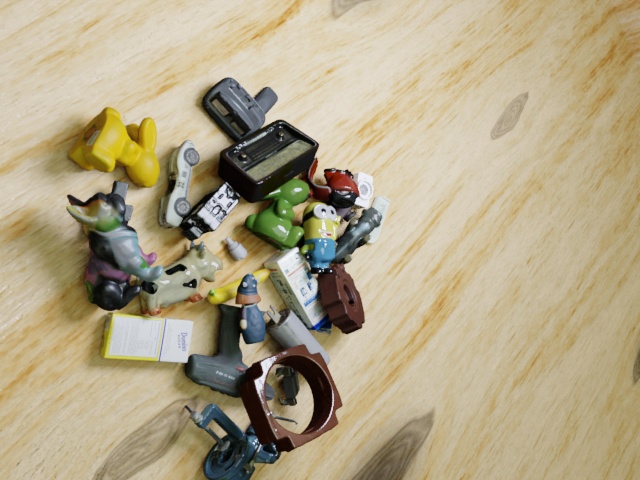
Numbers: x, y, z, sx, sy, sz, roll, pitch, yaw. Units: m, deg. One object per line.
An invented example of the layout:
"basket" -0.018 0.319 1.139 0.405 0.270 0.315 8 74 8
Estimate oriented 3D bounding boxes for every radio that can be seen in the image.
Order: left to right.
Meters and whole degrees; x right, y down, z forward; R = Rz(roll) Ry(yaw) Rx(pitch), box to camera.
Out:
"radio" -0.122 -0.191 1.260 0.131 0.073 0.229 39 49 15

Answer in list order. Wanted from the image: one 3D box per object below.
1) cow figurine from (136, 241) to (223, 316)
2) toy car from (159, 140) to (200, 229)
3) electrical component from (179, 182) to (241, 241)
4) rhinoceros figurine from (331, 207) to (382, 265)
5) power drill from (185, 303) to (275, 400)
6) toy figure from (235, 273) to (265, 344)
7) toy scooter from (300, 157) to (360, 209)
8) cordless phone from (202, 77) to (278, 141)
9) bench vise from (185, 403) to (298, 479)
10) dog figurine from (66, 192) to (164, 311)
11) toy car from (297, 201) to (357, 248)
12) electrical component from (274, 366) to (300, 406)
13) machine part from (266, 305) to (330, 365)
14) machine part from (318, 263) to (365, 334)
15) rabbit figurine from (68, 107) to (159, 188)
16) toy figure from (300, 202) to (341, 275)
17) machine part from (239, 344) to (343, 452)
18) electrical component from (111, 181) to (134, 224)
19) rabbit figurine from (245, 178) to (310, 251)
"cow figurine" -0.304 0.078 1.176 0.195 0.086 0.127 -19 102 -31
"toy car" -0.313 -0.124 1.187 0.056 0.074 0.201 13 79 -32
"electrical component" -0.251 -0.058 1.199 0.058 0.115 0.134 45 64 -17
"rhinoceros figurine" 0.095 -0.009 1.424 0.073 0.112 0.190 41 77 7
"power drill" -0.187 0.257 1.244 0.232 0.086 0.207 18 83 -30
"toy figure" -0.156 0.151 1.187 0.058 0.064 0.154 -9 88 4
"toy scooter" 0.013 -0.154 1.383 0.184 0.075 0.135 5 63 1
"cordless phone" -0.180 -0.341 1.301 0.146 0.089 0.184 47 53 -20
"bench vise" -0.192 0.441 1.197 0.223 0.129 0.240 -50 116 -29
"dog figurine" -0.425 0.013 1.046 0.191 0.109 0.219 -40 120 -1
"toy car" 0.012 -0.042 1.402 0.089 0.053 0.202 44 65 -5
"electrical component" -0.080 0.350 1.308 0.045 0.078 0.102 -9 97 7
"machine part" -0.052 0.253 1.324 0.079 0.079 0.243 -48 110 -26
"machine part" 0.057 0.148 1.357 0.179 0.056 0.179 55 21 -34
"rabbit figurine" -0.409 -0.184 1.128 0.173 0.122 0.162 41 55 -38
"toy figure" -0.005 -0.004 1.311 0.082 0.089 0.180 16 72 -59
"machine part" -0.065 0.350 1.197 0.201 0.087 0.201 -14 75 -40
"electrical component" -0.433 -0.061 1.121 0.075 0.048 0.119 11 80 -32
"rabbit figurine" -0.100 -0.079 1.303 0.159 0.121 0.170 30 77 -8
